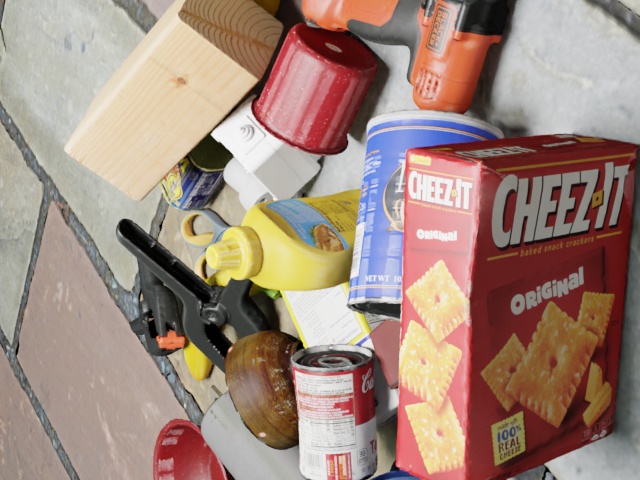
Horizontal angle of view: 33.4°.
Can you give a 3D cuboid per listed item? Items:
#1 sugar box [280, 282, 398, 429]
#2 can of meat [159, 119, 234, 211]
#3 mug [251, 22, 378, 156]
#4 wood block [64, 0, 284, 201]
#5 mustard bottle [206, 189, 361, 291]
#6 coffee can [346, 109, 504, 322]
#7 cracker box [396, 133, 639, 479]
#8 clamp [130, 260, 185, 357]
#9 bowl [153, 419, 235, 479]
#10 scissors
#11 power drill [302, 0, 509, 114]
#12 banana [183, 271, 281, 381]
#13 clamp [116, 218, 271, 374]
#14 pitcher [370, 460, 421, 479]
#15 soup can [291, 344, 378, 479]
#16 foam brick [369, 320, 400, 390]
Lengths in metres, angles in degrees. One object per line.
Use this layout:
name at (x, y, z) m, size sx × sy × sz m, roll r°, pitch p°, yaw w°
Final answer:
sugar box at (0.025, 0.079, 0.951) m, size 0.093 × 0.048 × 0.176 m, roll -44°, pitch 66°, yaw 47°
can of meat at (-0.137, -0.092, 1.120) m, size 0.084 × 0.057 × 0.102 m, roll -50°, pitch 58°, yaw 47°
mug at (-0.005, -0.139, 0.921) m, size 0.082 × 0.093 × 0.117 m, roll -63°, pitch 28°, yaw 31°
wood block at (-0.136, -0.137, 0.977) m, size 0.206 × 0.090 × 0.090 m, roll -38°, pitch 24°, yaw 40°
mustard bottle at (-0.006, 0.001, 0.855) m, size 0.096 × 0.191 × 0.058 m, roll 44°, pitch 129°, yaw 39°
coffee can at (0.078, -0.013, 0.785) m, size 0.103 × 0.102 × 0.140 m, roll -7°, pitch 72°, yaw 53°
cracker box at (0.132, 0.043, 0.707) m, size 0.072 × 0.163 × 0.214 m, roll 16°, pitch 109°, yaw 48°
clamp at (-0.188, 0.088, 1.212) m, size 0.171 × 0.039 × 0.120 m, roll -120°, pitch 30°, yaw -55°
bowl at (-0.119, 0.269, 1.162) m, size 0.162 × 0.055 × 0.162 m, roll 13°, pitch 106°, yaw 51°
scissors at (-0.087, 0.013, 1.107) m, size 0.202 × 0.016 × 0.096 m, roll 13°, pitch 108°, yaw 51°
power drill at (0.070, -0.207, 0.828) m, size 0.188 × 0.057 × 0.184 m, roll 37°, pitch 119°, yaw 44°
banana at (-0.110, 0.082, 1.127) m, size 0.070 × 0.037 × 0.198 m, roll 57°, pitch 138°, yaw 14°
clamp at (-0.093, 0.059, 1.051) m, size 0.165 × 0.036 × 0.210 m, roll -4°, pitch 125°, yaw 28°
pitcher at (0.064, 0.314, 0.891) m, size 0.145 × 0.149 × 0.243 m, roll 31°, pitch 125°, yaw 27°
soup can at (0.013, 0.145, 0.889) m, size 0.069 × 0.068 × 0.102 m, roll 10°, pitch 107°, yaw 51°
foam brick at (0.087, 0.079, 0.864) m, size 0.078 × 0.052 × 0.051 m, roll -45°, pitch 62°, yaw 46°
